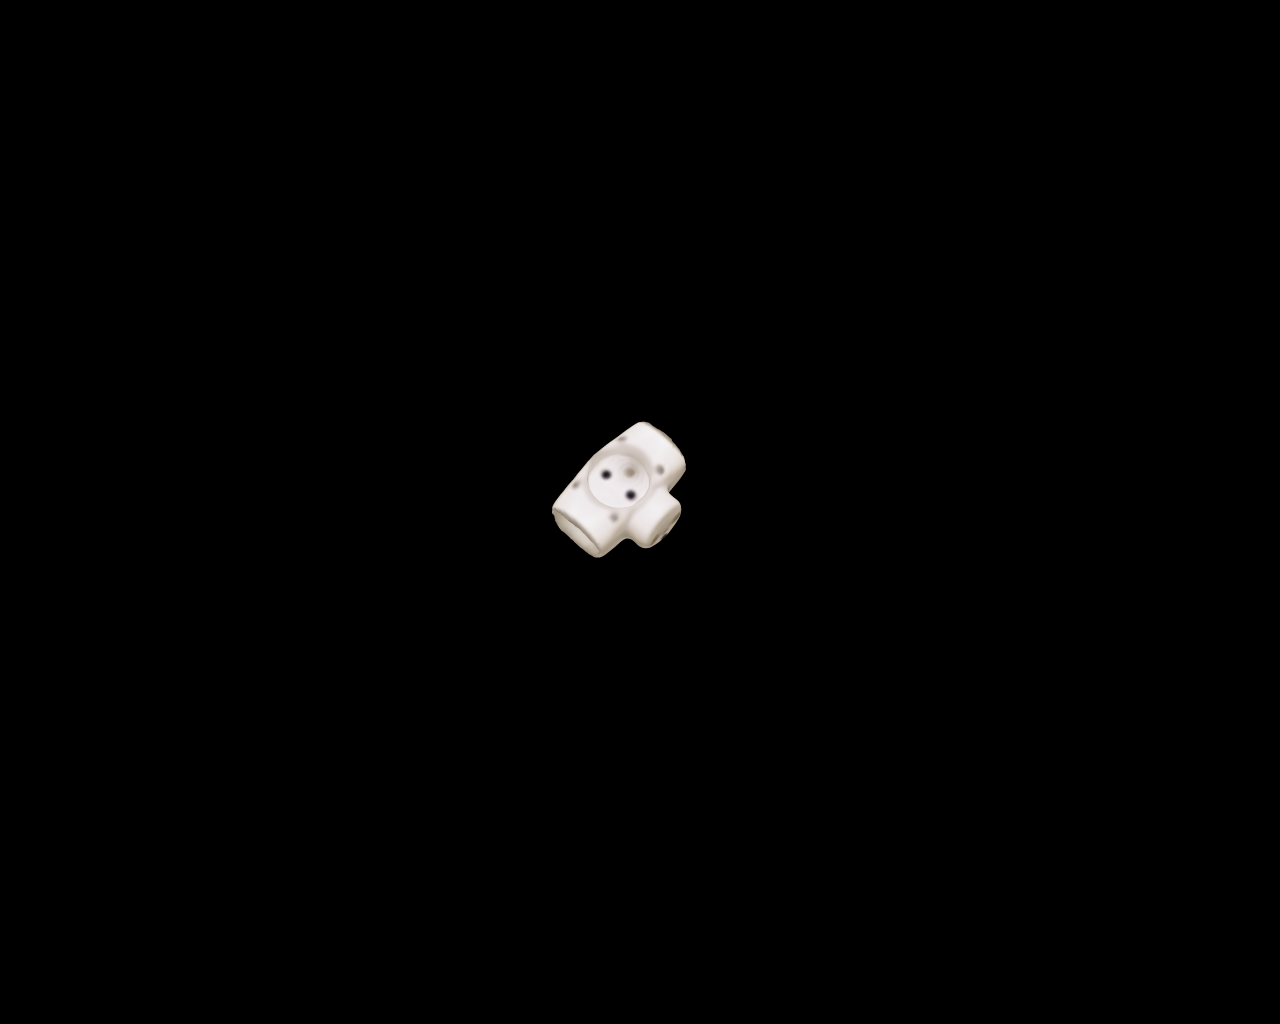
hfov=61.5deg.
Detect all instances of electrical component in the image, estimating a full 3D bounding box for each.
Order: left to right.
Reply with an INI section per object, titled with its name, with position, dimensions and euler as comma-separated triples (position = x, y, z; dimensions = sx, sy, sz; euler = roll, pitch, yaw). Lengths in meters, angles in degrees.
[electrical component]
position = 0.001, -0.003, 0.650
dimensions = 0.079, 0.077, 0.044
euler = 41, -15, 14
